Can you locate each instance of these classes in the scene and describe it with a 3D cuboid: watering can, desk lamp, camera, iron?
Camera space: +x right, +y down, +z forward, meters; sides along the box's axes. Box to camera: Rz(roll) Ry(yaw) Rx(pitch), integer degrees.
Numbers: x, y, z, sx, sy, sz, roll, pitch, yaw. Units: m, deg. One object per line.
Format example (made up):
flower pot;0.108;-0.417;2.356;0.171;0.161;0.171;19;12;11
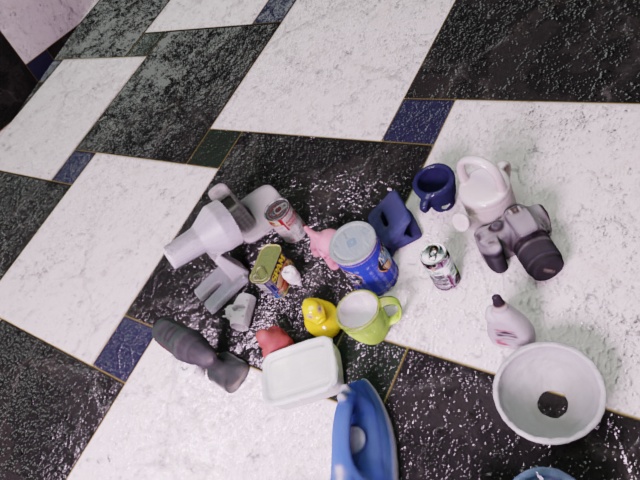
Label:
watering can;0.320;-0.088;1.114;0.100;0.195;0.173;-1;57;30
desk lamp;-0.254;0.036;1.346;0.203;0.214;0.117;-46;47;-7
camera;0.378;0.011;1.071;0.143;0.101;0.136;-28;47;10
iron;0.056;0.340;0.987;0.118;0.142;0.258;-16;51;20

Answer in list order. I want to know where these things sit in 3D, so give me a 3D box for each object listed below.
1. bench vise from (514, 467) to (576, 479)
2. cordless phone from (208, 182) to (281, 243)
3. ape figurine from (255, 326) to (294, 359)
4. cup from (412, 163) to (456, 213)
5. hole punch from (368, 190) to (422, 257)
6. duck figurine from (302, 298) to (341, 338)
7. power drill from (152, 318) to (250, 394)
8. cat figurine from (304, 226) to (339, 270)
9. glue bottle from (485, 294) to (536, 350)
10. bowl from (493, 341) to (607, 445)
bench vise;0.273;0.378;0.777;0.207;0.220;0.121;-23;48;15
cordless phone;-0.177;-0.093;1.417;0.147;0.186;0.094;-39;46;0
ape figurine;-0.103;0.214;1.209;0.075;0.092;0.078;11;63;36
cup;0.250;-0.092;1.227;0.091;0.095;0.118;8;62;35
hole punch;0.154;-0.037;1.245;0.101;0.091;0.108;-29;47;9
duck figurine;-0.009;0.152;1.203;0.077;0.086;0.104;-40;46;-1
power drill;-0.242;0.240;1.190;0.228;0.209;0.076;18;68;38
cat figurine;0.012;0.005;1.279;0.067;0.118;0.127;-48;47;-9
glue bottle;0.312;0.135;0.967;0.078;0.174;0.037;-1;57;30
bowl;0.368;0.252;0.915;0.167;0.075;0.167;-16;51;20
